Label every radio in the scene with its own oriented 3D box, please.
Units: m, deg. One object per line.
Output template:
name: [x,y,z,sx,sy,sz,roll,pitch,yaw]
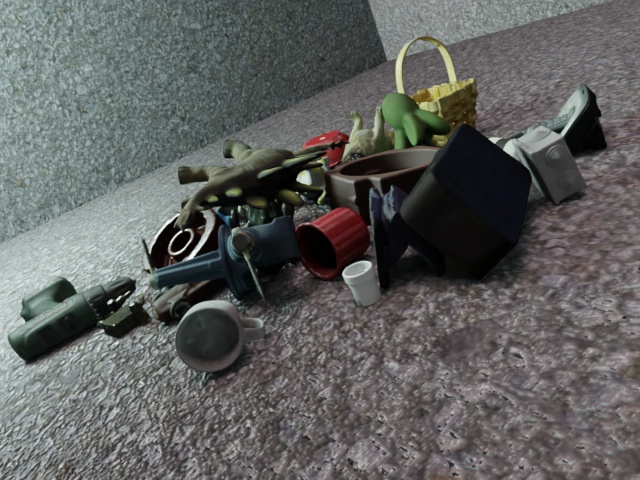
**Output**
radio: [0.197,-0.061,0.701,0.073,0.131,0.229,-53,-2,36]

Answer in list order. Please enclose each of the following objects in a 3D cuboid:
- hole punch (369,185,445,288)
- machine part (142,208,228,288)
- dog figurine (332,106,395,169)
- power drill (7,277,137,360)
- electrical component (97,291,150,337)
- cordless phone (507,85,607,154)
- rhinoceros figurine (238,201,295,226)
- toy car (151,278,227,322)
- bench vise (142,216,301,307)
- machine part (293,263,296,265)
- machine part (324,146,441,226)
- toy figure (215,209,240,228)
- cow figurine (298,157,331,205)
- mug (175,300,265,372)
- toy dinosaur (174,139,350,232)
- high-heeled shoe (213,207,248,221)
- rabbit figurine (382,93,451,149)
hole punch: [0.112,-0.010,0.715,0.092,0.115,0.142,-9,23,13]
machine part: [-0.253,0.012,1.020,0.179,0.056,0.179,-22,45,23]
dog figurine: [0.112,-0.173,1.186,0.121,0.172,0.190,-8,58,49]
power drill: [-0.482,0.130,1.034,0.232,0.085,0.208,-37,32,-28]
electrical component: [-0.337,0.126,0.923,0.078,0.045,0.102,-35,23,-35]
cordless phone: [0.384,-0.187,0.926,0.184,0.088,0.146,-16,21,29]
rhinoceros figurine: [-0.109,-0.055,1.075,0.073,0.112,0.190,-7,27,-22]
toy car: [-0.196,0.070,0.913,0.202,0.053,0.089,-36,21,-30]
bench vise: [-0.146,0.035,0.798,0.241,0.128,0.223,-14,2,3]
machine part: [-0.002,-0.003,0.918,0.139,0.039,0.084,-23,25,-9]
machine part: [0.124,-0.093,0.907,0.201,0.087,0.201,-16,18,-17]
toy figure: [-0.256,-0.009,1.133,0.180,0.082,0.089,-16,47,-1]
cow figurine: [-0.018,-0.123,1.182,0.068,0.098,0.167,-18,4,-16]
mug: [-0.128,0.112,0.699,0.110,0.080,0.107,-9,9,-7]
toy dinosaur: [-0.093,-0.117,0.959,0.199,0.104,0.471,8,30,23]
high-heeled shoe: [-0.157,-0.098,1.250,0.249,0.086,0.145,-24,21,15]
rabbit figurine: [0.172,-0.206,1.061,0.121,0.170,0.159,-29,20,-16]
